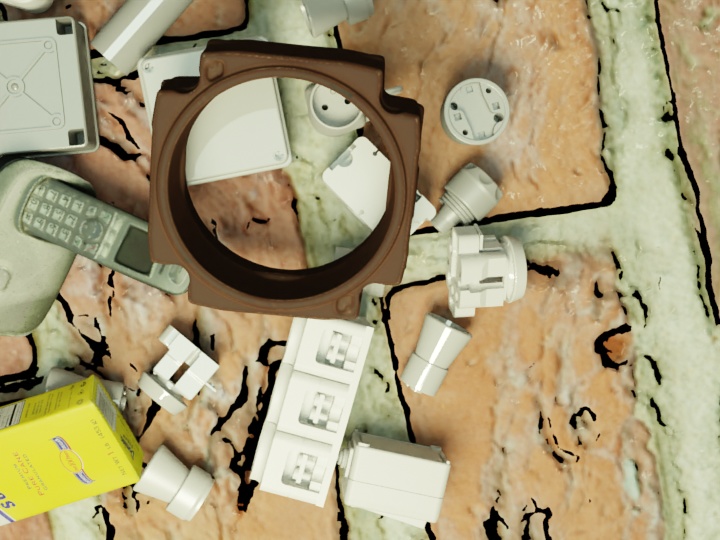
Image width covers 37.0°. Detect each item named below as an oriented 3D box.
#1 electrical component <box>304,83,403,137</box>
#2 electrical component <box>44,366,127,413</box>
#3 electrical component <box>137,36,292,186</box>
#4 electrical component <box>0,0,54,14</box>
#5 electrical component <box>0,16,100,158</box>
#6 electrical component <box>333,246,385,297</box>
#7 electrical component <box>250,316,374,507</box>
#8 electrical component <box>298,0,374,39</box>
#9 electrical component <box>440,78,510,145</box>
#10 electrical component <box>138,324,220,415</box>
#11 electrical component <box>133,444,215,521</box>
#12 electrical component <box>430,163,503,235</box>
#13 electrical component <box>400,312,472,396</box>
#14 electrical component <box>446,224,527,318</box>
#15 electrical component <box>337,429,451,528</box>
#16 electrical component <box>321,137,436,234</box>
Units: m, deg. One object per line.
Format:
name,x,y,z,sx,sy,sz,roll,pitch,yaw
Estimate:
electrical component,-0.003,-0.140,0.891,0.079,0.077,0.044,-16,93,-3
electrical component,-0.231,0.108,0.908,0.065,0.044,0.044,10,92,-9
electrical component,-0.119,-0.129,0.894,0.109,0.056,0.108,-11,94,-3
electrical component,-0.270,-0.262,0.877,0.054,0.059,0.095,18,92,-4
electrical component,-0.277,-0.147,0.884,0.109,0.056,0.108,-6,94,-3
electrical component,0.000,0.000,0.918,0.046,0.040,0.040,9,92,1
electrical component,-0.041,0.107,0.894,0.062,0.089,0.150,16,92,-4
electrical component,-0.021,-0.224,0.902,0.055,0.045,0.045,-20,94,-3
electrical component,0.095,-0.132,0.912,0.055,0.047,0.055,0,93,-4
electrical component,-0.154,0.088,0.909,0.066,0.048,0.055,41,82,-4
electrical component,-0.158,0.181,0.914,0.055,0.045,0.045,33,90,-5
electrical component,0.088,-0.057,0.918,0.062,0.043,0.043,-45,95,1
electrical component,0.063,0.075,0.925,0.044,0.044,0.065,26,96,-4
electrical component,0.107,0.000,0.913,0.057,0.058,0.078,-4,118,-8
electrical component,0.022,0.177,0.916,0.096,0.062,0.061,12,92,-4
electrical component,0.014,-0.063,0.906,0.050,0.056,0.089,-45,95,0
